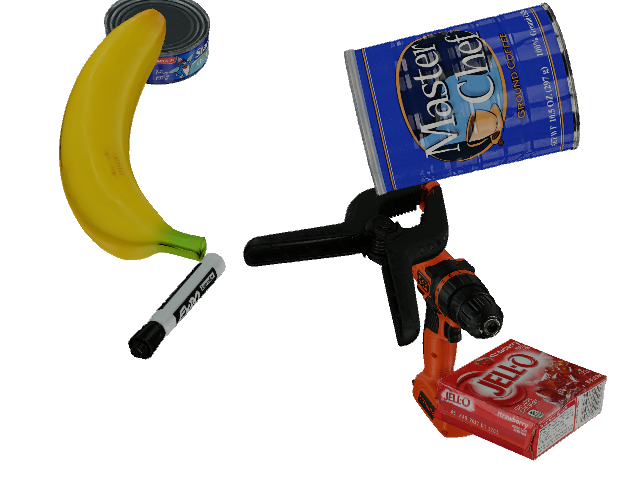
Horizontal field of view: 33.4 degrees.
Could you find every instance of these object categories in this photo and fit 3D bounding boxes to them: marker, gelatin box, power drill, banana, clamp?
[{"bbox_3d":[-0.103,0.046,0.771,0.020,0.020,0.121,0,29,25],"label":"marker"},{"bbox_3d":[0.126,0.098,0.674,0.073,0.030,0.089,20,26,38],"label":"gelatin box"},{"bbox_3d":[0.143,0.112,1.137,0.057,0.188,0.184,-7,24,-13],"label":"power drill"},{"bbox_3d":[-0.110,-0.057,0.589,0.069,0.198,0.037,-5,-39,-13],"label":"banana"},{"bbox_3d":[0.059,0.007,0.928,0.165,0.036,0.209,33,43,24],"label":"clamp"}]

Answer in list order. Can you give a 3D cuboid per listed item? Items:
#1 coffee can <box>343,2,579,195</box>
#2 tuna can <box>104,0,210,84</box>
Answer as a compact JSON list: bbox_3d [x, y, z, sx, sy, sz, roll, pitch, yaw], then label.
[{"bbox_3d":[0.095,-0.096,0.734,0.140,0.103,0.103,-13,-1,5],"label":"coffee can"},{"bbox_3d":[-0.134,-0.167,0.880,0.086,0.086,0.034,0,-43,-8],"label":"tuna can"}]
